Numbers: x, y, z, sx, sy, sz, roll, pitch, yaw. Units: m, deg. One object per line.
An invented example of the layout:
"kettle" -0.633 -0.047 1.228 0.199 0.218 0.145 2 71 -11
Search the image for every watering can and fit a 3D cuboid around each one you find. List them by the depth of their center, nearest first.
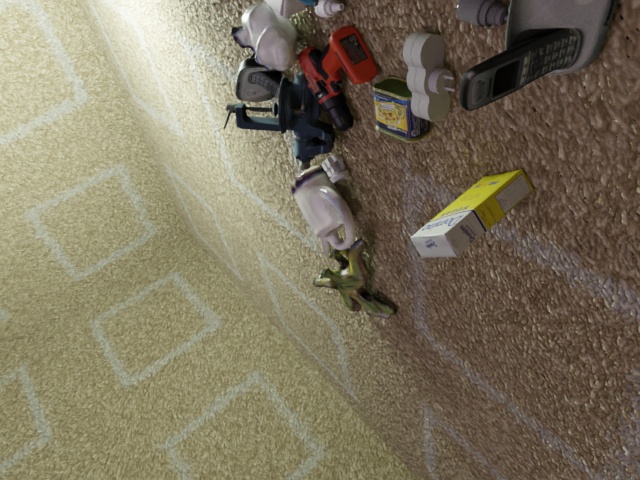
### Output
"watering can" 0.004 -0.067 1.340 0.105 0.225 0.344 -28 -5 -15

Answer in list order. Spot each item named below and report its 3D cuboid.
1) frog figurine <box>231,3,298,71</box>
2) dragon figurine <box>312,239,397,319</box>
"frog figurine" -0.090 -0.402 1.020 0.124 0.135 0.161 -36 27 -15
"dragon figurine" 0.121 0.126 1.444 0.242 0.124 0.405 39 -22 -5
